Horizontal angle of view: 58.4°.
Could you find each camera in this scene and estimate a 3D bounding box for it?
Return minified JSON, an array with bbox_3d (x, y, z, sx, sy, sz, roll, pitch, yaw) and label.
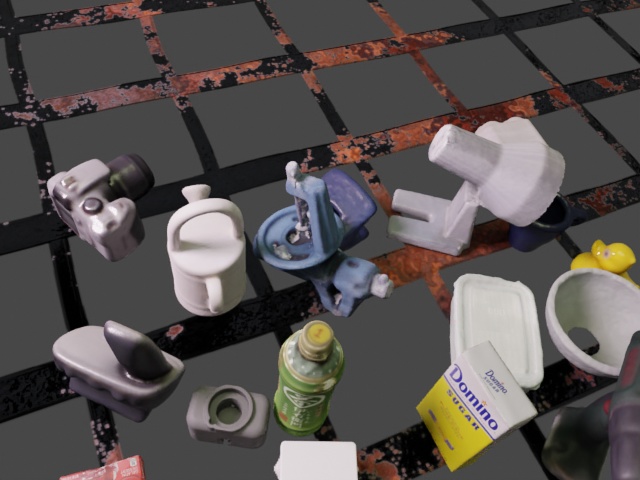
[{"bbox_3d":[-0.304,-0.067,0.838,0.143,0.101,0.137,38,58,18],"label":"camera"}]

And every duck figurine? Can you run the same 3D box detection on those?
[{"bbox_3d":[0.448,0.044,0.875,0.078,0.086,0.104,-33,65,-27],"label":"duck figurine"}]

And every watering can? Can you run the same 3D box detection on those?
[{"bbox_3d":[-0.151,0.006,0.750,0.101,0.194,0.172,-29,63,-25],"label":"watering can"}]

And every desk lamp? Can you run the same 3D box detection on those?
[{"bbox_3d":[0.221,-0.071,0.846,0.203,0.213,0.118,13,54,2],"label":"desk lamp"}]

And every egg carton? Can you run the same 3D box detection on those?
[{"bbox_3d":[0.344,-0.150,1.008,0.107,0.069,0.150,-13,58,-16],"label":"egg carton"}]

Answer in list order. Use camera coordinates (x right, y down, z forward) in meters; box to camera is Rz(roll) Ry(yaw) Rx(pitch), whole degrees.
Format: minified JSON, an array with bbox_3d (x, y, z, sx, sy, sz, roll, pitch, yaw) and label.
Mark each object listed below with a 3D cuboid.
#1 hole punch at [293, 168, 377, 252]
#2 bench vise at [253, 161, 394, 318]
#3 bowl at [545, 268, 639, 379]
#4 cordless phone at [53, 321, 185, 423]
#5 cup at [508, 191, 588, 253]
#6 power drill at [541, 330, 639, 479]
[{"bbox_3d":[0.020,-0.037,0.868,0.101,0.091,0.108,-33,65,-27],"label":"hole punch"},{"bbox_3d":[0.010,-0.007,0.766,0.207,0.220,0.121,15,54,3],"label":"bench vise"},{"bbox_3d":[0.391,0.127,0.814,0.167,0.075,0.167,4,54,-5],"label":"bowl"},{"bbox_3d":[-0.238,0.124,0.659,0.147,0.185,0.094,19,54,6],"label":"cordless phone"},{"bbox_3d":[0.348,-0.024,0.903,0.118,0.095,0.091,6,54,-4],"label":"cup"},{"bbox_3d":[0.341,0.216,0.661,0.075,0.208,0.230,31,56,14],"label":"power drill"}]
